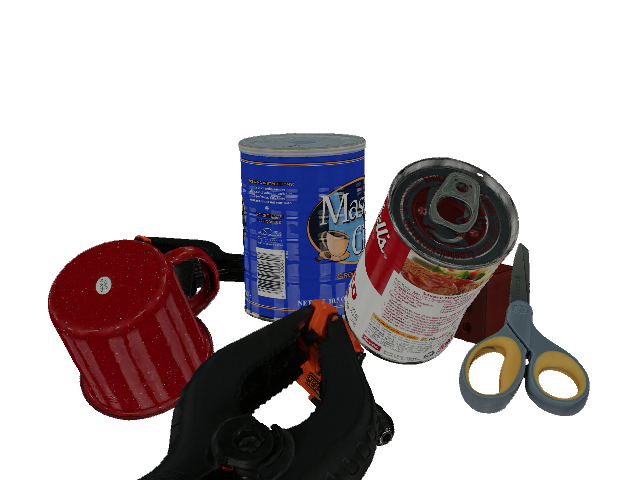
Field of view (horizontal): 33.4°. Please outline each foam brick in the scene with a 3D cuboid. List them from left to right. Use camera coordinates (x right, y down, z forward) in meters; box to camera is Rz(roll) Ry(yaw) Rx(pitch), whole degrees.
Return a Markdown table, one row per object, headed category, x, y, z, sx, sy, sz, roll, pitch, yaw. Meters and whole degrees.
| category | x | y | z | sx | sy | sz | roll | pitch | yaw |
| --- | --- | --- | --- | --- | --- | --- | --- | --- | --- |
| foam brick | 0.167 | 0.064 | 1.108 | 0.051 | 0.078 | 0.053 | -14 | 19 | -42 |

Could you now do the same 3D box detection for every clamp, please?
| category | x | y | z | sx | sy | sz | roll | pitch | yaw |
| --- | --- | --- | --- | --- | --- | --- | --- | --- | --- |
| clamp | -0.126 | 0.030 | 1.037 | 0.210 | 0.036 | 0.164 | 13 | 21 | 40 |
| clamp | -0.019 | 0.091 | 0.386 | 0.120 | 0.039 | 0.171 | 25 | 49 | 17 |

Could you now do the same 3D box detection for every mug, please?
| category | x | y | z | sx | sy | sz | roll | pitch | yaw |
| --- | --- | --- | --- | --- | --- | --- | --- | --- | --- |
| mug | -0.114 | 0.047 | 0.690 | 0.117 | 0.081 | 0.093 | -36 | 48 | -19 |

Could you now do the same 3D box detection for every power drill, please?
| category | x | y | z | sx | sy | sz | roll | pitch | yaw |
| --- | --- | --- | --- | --- | --- | --- | --- | --- | --- |
| power drill | 0.048 | 0.124 | 1.244 | 0.057 | 0.188 | 0.185 | 12 | 15 | -41 |

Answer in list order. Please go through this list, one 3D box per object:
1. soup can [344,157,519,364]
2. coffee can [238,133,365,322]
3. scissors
| category | x | y | z | sx | sy | sz | roll | pitch | yaw |
| --- | --- | --- | --- | --- | --- | --- | --- | --- | --- |
| soup can | 0.056 | 0.014 | 0.567 | 0.068 | 0.068 | 0.102 | 0 | -34 | -15 |
| coffee can | -0.013 | -0.013 | 0.873 | 0.103 | 0.140 | 0.103 | -1 | 12 | 0 |
| scissors | 0.162 | 0.064 | 0.778 | 0.096 | 0.016 | 0.201 | 17 | 36 | 20 |
